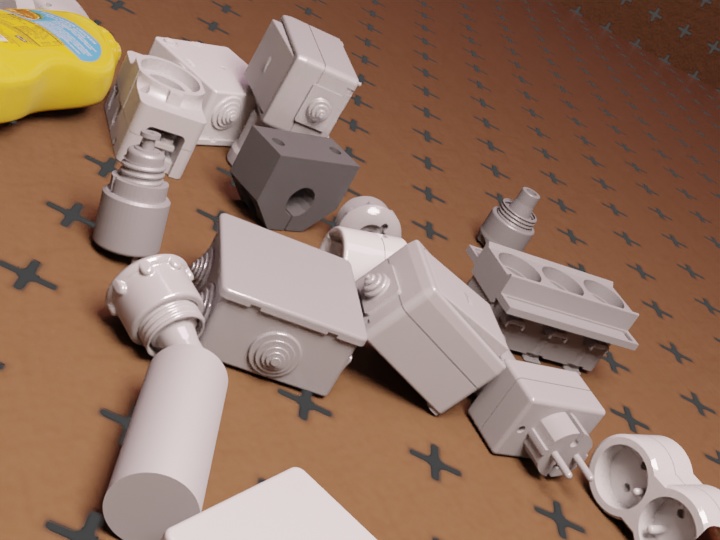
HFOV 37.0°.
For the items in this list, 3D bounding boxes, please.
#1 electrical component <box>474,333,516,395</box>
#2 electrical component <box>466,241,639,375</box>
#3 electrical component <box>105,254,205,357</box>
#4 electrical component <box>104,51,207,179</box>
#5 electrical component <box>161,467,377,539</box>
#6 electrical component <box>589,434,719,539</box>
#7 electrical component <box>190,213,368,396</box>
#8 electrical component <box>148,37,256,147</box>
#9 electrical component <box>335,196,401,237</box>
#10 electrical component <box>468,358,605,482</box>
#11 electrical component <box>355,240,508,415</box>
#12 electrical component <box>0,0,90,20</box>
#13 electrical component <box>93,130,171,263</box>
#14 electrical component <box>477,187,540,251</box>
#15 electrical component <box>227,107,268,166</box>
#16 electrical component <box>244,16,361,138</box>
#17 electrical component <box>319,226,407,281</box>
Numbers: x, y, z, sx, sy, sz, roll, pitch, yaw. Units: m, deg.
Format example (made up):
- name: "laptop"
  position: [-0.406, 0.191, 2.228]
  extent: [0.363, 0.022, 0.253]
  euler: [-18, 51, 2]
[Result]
- name: "electrical component"
  position: [0.084, 0.063, 0.707]
  extent: [0.040, 0.040, 0.046]
  euler: [8, 37, -40]
- name: "electrical component"
  position: [0.135, 0.031, 0.797]
  extent: [0.121, 0.063, 0.078]
  euler: [16, 27, -28]
- name: "electrical component"
  position: [-0.102, 0.026, 0.565]
  extent: [0.048, 0.048, 0.062]
  euler: [0, 47, -48]
- name: "electrical component"
  position: [-0.147, -0.116, 0.776]
  extent: [0.050, 0.055, 0.089]
  euler: [16, 28, -29]
- name: "electrical component"
  position: [-0.029, 0.135, 0.426]
  extent: [0.100, 0.048, 0.100]
  euler: [40, 26, 21]
- name: "electrical component"
  position: [0.206, 0.155, 0.647]
  extent: [0.074, 0.052, 0.138]
  euler: [9, 31, -40]
- name: "electrical component"
  position: [-0.050, 0.021, 0.626]
  extent: [0.100, 0.048, 0.099]
  euler: [21, 26, -19]
- name: "electrical component"
  position: [-0.120, -0.143, 0.867]
  extent: [0.100, 0.048, 0.100]
  euler: [43, 27, 27]
- name: "electrical component"
  position: [0.003, -0.035, 0.802]
  extent: [0.048, 0.048, 0.062]
  euler: [21, 19, -19]
- name: "electrical component"
  position: [0.117, 0.100, 0.661]
  extent: [0.066, 0.047, 0.076]
  euler: [13, 31, -34]
- name: "electrical component"
  position: [0.040, 0.029, 0.655]
  extent: [0.096, 0.061, 0.061]
  euler: [47, 15, -29]
- name: "electrical component"
  position: [-0.257, -0.194, 0.819]
  extent: [0.077, 0.043, 0.079]
  euler: [41, 26, 23]
- name: "electrical component"
  position: [-0.131, -0.043, 0.632]
  extent: [0.040, 0.078, 0.040]
  euler: [15, 17, -5]
- name: "electrical component"
  position: [0.134, -0.043, 0.940]
  extent: [0.043, 0.062, 0.043]
  euler: [25, 25, -12]
- name: "electrical component"
  position: [-0.076, -0.098, 0.831]
  extent: [0.040, 0.046, 0.040]
  euler: [24, 25, -12]
- name: "electrical component"
  position: [-0.045, -0.141, 0.811]
  extent: [0.061, 0.061, 0.096]
  euler: [20, 28, -26]
- name: "electrical component"
  position: [0.000, 0.000, 0.717]
  extent: [0.047, 0.055, 0.055]
  euler: [14, 28, -24]
